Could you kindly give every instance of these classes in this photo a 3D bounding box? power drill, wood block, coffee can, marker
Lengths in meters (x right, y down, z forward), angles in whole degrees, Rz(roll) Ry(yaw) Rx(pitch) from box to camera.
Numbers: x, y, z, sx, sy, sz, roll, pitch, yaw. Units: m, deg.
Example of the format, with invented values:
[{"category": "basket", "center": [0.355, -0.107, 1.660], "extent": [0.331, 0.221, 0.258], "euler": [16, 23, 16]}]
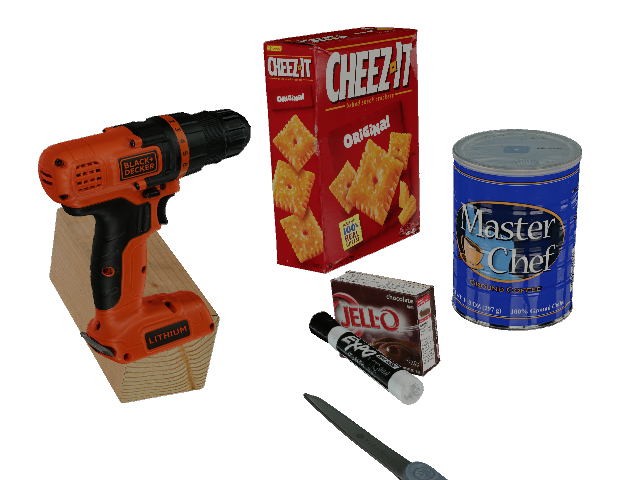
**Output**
[{"category": "power drill", "center": [-0.131, -0.007, 0.861], "extent": [0.184, 0.188, 0.057], "euler": [-18, 25, -35]}, {"category": "wood block", "center": [-0.189, 0.054, 1.054], "extent": [0.090, 0.091, 0.206], "euler": [-6, 35, -33]}, {"category": "coffee can", "center": [0.160, -0.011, 0.884], "extent": [0.103, 0.140, 0.103], "euler": [-2, 23, 1]}, {"category": "marker", "center": [0.028, 0.079, 0.739], "extent": [0.020, 0.020, 0.121], "euler": [0, 19, -33]}]

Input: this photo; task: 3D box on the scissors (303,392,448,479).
[{"category": "scissors", "center": [0.073, 0.126, 0.549], "extent": [0.096, 0.016, 0.202], "euler": [-4, 25, -24]}]

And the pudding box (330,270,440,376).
[{"category": "pudding box", "center": [0.067, 0.084, 1.110], "extent": [0.114, 0.090, 0.039], "euler": [8, 24, 37]}]

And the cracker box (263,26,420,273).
[{"category": "cracker box", "center": [0.028, -0.093, 1.035], "extent": [0.072, 0.214, 0.163], "euler": [11, 20, 38]}]
